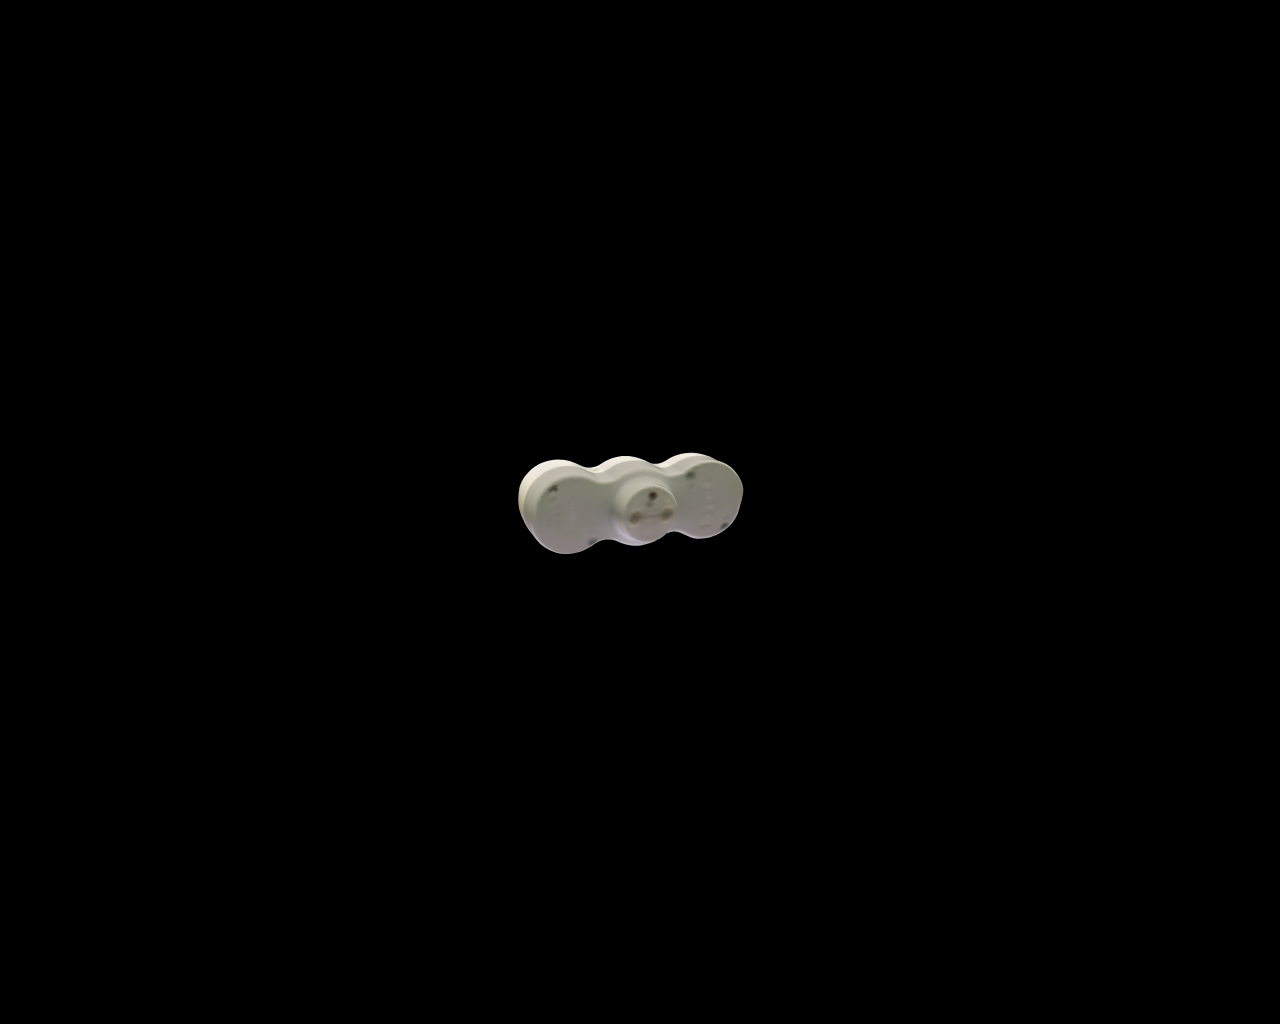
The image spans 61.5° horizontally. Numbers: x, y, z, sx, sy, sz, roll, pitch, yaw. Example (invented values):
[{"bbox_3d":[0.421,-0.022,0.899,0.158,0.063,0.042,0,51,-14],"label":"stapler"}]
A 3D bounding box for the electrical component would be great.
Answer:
[{"bbox_3d":[0.001,-0.003,0.650,0.138,0.052,0.074,-5,16,-18],"label":"electrical component"}]
